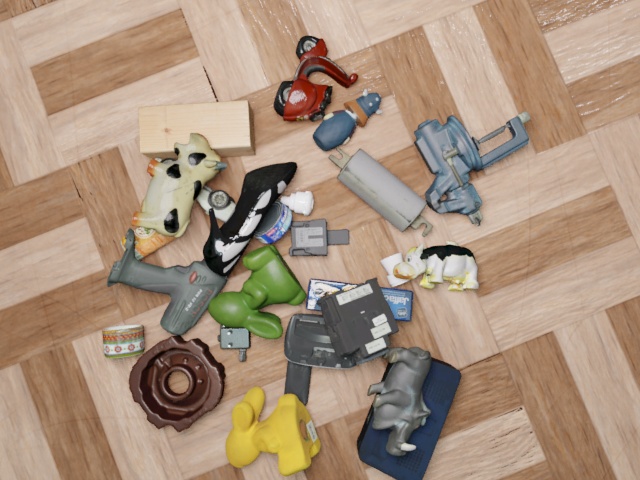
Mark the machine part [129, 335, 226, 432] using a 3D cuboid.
[{"bbox_3d":[-0.270,0.271,1.029,0.179,0.056,0.179,0,86,2],"label":"machine part"}]

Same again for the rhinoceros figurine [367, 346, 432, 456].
[{"bbox_3d":[0.144,0.280,0.951,0.112,0.073,0.190,16,83,-8],"label":"rhinoceros figurine"}]

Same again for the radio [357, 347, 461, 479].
[{"bbox_3d":[0.164,0.326,1.015,0.131,0.073,0.229,22,85,3],"label":"radio"}]

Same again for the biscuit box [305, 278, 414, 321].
[{"bbox_3d":[0.076,0.115,1.034,0.203,0.059,0.062,7,85,0],"label":"biscuit box"}]

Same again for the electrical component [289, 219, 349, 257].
[{"bbox_3d":[-0.002,-0.003,1.050,0.119,0.048,0.074,1,87,2],"label":"electrical component"}]

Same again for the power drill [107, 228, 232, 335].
[{"bbox_3d":[-0.277,0.051,1.013,0.207,0.086,0.232,25,93,-27],"label":"power drill"}]

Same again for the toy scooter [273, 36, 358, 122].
[{"bbox_3d":[-0.004,-0.305,1.058,0.135,0.075,0.184,22,82,0],"label":"toy scooter"}]

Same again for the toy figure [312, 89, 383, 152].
[{"bbox_3d":[0.055,-0.238,1.060,0.154,0.064,0.058,-40,49,-7],"label":"toy figure"}]

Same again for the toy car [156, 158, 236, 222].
[{"bbox_3d":[-0.241,-0.096,1.043,0.202,0.073,0.056,32,86,2],"label":"toy car"}]

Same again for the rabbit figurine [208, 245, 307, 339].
[{"bbox_3d":[-0.122,0.110,1.017,0.170,0.121,0.159,-35,98,1],"label":"rabbit figurine"}]

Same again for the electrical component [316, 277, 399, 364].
[{"bbox_3d":[0.070,0.147,0.952,0.115,0.058,0.134,-16,79,-23],"label":"electrical component"}]

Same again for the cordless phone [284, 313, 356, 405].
[{"bbox_3d":[0.000,0.238,1.028,0.147,0.089,0.184,7,98,-1],"label":"cordless phone"}]

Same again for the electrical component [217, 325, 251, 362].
[{"bbox_3d":[-0.168,0.191,1.050,0.063,0.021,0.094,-3,87,0],"label":"electrical component"}]

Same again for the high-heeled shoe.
[{"bbox_3d":[-0.119,-0.041,1.005,0.086,0.145,0.249,25,47,38],"label":"high-heeled shoe"}]

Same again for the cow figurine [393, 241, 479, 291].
[{"bbox_3d":[0.219,0.042,1.017,0.167,0.068,0.098,11,75,-20],"label":"cow figurine"}]

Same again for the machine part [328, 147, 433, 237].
[{"bbox_3d":[0.120,-0.096,1.040,0.243,0.079,0.079,39,87,3],"label":"machine part"}]

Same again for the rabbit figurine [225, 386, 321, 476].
[{"bbox_3d":[-0.106,0.362,0.995,0.173,0.122,0.162,-24,93,18],"label":"rabbit figurine"}]

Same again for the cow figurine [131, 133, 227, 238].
[{"bbox_3d":[-0.245,-0.099,0.958,0.127,0.085,0.195,18,83,-13],"label":"cow figurine"}]

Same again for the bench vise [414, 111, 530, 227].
[{"bbox_3d":[0.299,-0.155,1.022,0.241,0.129,0.223,-30,85,5],"label":"bench vise"}]
